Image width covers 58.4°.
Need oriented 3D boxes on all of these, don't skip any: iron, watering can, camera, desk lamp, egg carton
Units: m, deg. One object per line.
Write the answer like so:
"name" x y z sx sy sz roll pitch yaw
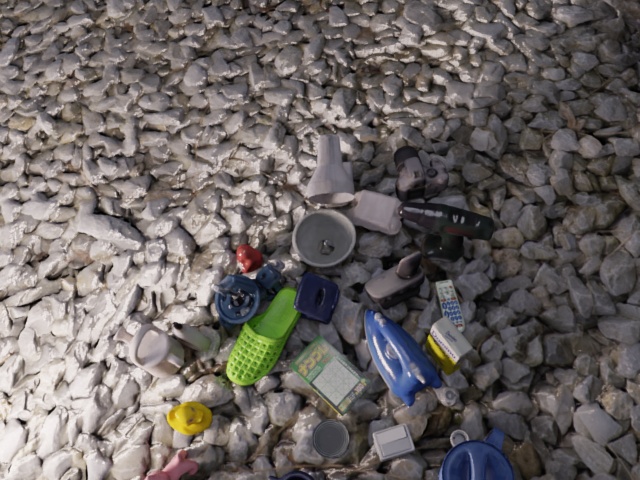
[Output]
"iron" 0.175 0.248 1.336 0.119 0.141 0.258 -31 66 -8
"watering can" -0.408 0.258 1.363 0.172 0.194 0.101 0 65 6
"camera" 0.264 -0.195 1.555 0.143 0.101 0.136 -14 65 -1
"desk lamp" 0.030 -0.165 1.502 0.118 0.214 0.203 -3 65 5
"egg carton" 0.150 -0.072 1.526 0.150 0.069 0.107 15 68 12

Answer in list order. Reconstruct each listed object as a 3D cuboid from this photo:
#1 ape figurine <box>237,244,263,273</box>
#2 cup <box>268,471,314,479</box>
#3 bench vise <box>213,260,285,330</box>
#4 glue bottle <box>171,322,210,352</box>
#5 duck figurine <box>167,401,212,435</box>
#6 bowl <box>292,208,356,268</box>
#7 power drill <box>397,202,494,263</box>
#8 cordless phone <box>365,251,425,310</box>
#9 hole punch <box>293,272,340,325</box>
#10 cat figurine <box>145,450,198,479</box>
"ape figurine" -0.192 0.043 1.496 0.076 0.092 0.078 2 66 7
"cup" -0.056 0.549 1.247 0.117 0.095 0.092 21 69 15
"bench vise" -0.185 0.108 1.395 0.121 0.220 0.207 26 71 17
"glue bottle" -0.323 0.226 1.381 0.078 0.173 0.037 16 68 13
"duck figurine" -0.312 0.413 1.341 0.104 0.086 0.077 1 65 6
"bowl" 0.014 0.005 1.502 0.167 0.075 0.167 -2 65 5
"power drill" 0.302 -0.021 1.410 0.229 0.208 0.075 6 66 9
"cordless phone" 0.183 0.084 1.387 0.147 0.185 0.094 -29 66 -8
"hole punch" -0.006 0.145 1.431 0.101 0.091 0.109 14 67 12
"cat figurine" -0.344 0.529 1.274 0.067 0.118 0.128 35 73 19
